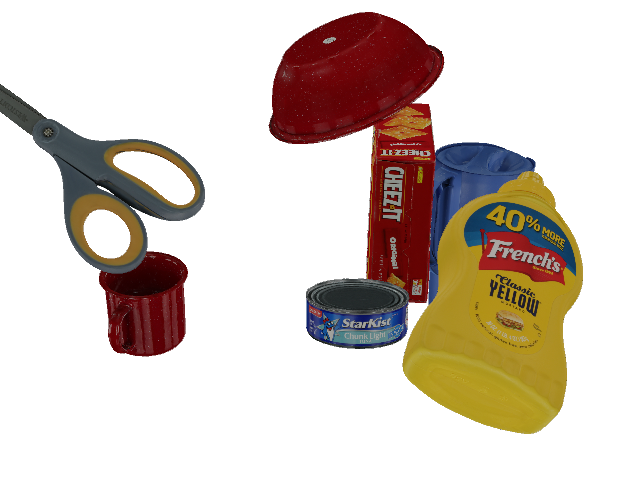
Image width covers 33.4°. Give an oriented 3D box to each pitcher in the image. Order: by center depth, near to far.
[{"bbox_3d":[0.203,-0.002,1.451,0.149,0.243,0.145,5,23,3],"label":"pitcher"}]

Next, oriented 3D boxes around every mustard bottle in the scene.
[{"bbox_3d":[0.120,0.025,0.689,0.096,0.191,0.058,24,-41,-2],"label":"mustard bottle"}]

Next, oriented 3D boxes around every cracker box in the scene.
[{"bbox_3d":[0.090,-0.049,1.207,0.072,0.164,0.213,2,23,4],"label":"cracker box"}]

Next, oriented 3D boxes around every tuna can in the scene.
[{"bbox_3d":[0.030,0.060,0.885,0.086,0.034,0.086,1,15,0],"label":"tuna can"}]

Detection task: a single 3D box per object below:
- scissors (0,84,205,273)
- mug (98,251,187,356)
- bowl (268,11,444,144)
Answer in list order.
[{"bbox_3d":[-0.171,-0.046,0.668,0.202,0.096,0.016,21,-16,7],"label":"scissors"},{"bbox_3d":[-0.190,0.075,1.131,0.093,0.081,0.117,10,31,15],"label":"mug"},{"bbox_3d":[0.020,-0.147,0.904,0.162,0.055,0.162,-21,28,11],"label":"bowl"}]
